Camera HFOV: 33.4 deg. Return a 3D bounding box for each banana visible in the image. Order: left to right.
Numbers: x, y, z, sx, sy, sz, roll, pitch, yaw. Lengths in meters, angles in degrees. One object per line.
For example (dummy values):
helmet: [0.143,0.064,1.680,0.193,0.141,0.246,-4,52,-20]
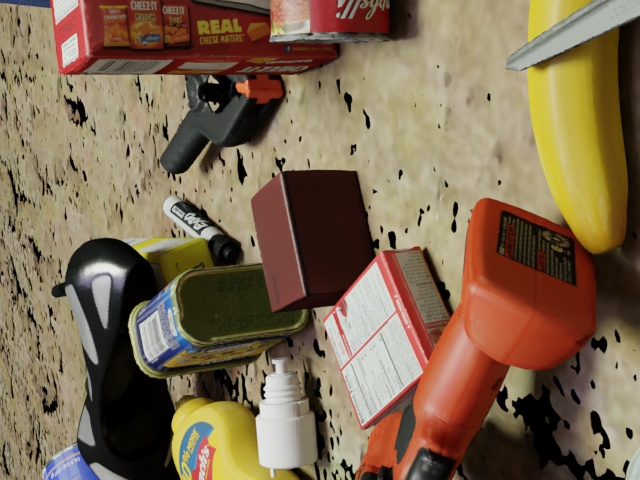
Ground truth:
banana: [0.114,-0.094,0.433,0.070,0.037,0.198,42,131,53]

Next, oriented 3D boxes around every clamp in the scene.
clamp: [-0.083,-0.118,0.790,0.172,0.039,0.120,-9,93,56]

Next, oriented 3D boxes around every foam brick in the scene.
foam brick: [-0.004,0.001,0.655,0.053,0.051,0.078,-31,68,60]

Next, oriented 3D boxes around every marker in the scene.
marker: [-0.095,-0.009,0.855,0.121,0.020,0.020,35,125,54]

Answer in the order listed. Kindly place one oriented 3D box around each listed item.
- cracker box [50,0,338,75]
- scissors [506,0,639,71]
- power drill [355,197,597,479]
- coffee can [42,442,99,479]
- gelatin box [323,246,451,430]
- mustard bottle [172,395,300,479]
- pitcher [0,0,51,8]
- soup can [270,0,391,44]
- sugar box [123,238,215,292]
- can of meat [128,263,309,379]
cracker box: [-0.083,-0.208,0.643,0.072,0.163,0.214,-7,89,60]
scissors: [0.148,-0.084,0.362,0.202,0.016,0.096,-44,62,44]
power drill: [0.054,0.088,0.465,0.184,0.057,0.188,-68,2,-63]
coffee can: [-0.196,0.269,1.006,0.140,0.102,0.103,65,146,33]
gelatin box: [0.041,0.057,0.606,0.089,0.030,0.073,-54,51,50]
mustard bottle: [-0.065,0.176,0.793,0.192,0.058,0.096,46,132,50]
pitcher: [-0.172,-0.223,0.719,0.149,0.242,0.145,21,111,53]
soup can: [0.005,-0.161,0.590,0.069,0.068,0.102,15,107,60]
sugar box: [-0.130,0.046,0.887,0.176,0.048,0.093,4,113,64]
can of meat: [-0.069,0.054,0.734,0.084,0.101,0.057,-36,65,56]
